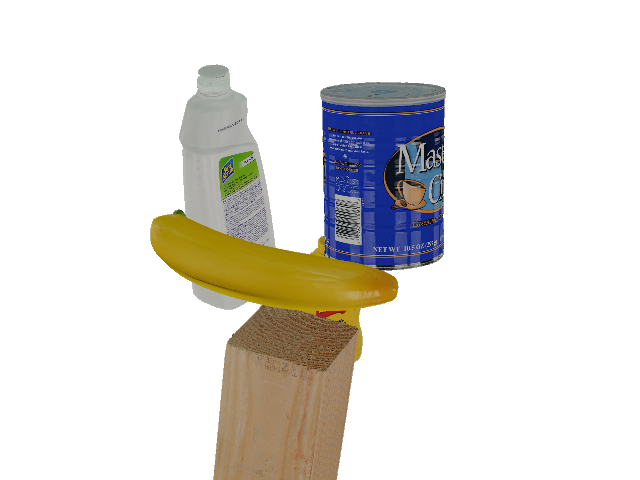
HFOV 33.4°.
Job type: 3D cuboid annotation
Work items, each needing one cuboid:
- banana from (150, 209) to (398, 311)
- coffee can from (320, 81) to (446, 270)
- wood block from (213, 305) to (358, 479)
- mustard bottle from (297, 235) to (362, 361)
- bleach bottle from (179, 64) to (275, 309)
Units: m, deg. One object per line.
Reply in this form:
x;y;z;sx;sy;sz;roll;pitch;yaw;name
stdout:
-0.047;0.012;0.695;0.198;0.037;0.069;19;37;33;banana
0.052;-0.056;0.890;0.103;0.140;0.103;-1;15;0;coffee can
-0.034;0.172;0.925;0.090;0.206;0.090;14;24;15;wood block
0.012;0.069;1.353;0.096;0.192;0.058;-5;26;-20;mustard bottle
-0.092;-0.058;1.068;0.068;0.251;0.102;19;39;29;bleach bottle
